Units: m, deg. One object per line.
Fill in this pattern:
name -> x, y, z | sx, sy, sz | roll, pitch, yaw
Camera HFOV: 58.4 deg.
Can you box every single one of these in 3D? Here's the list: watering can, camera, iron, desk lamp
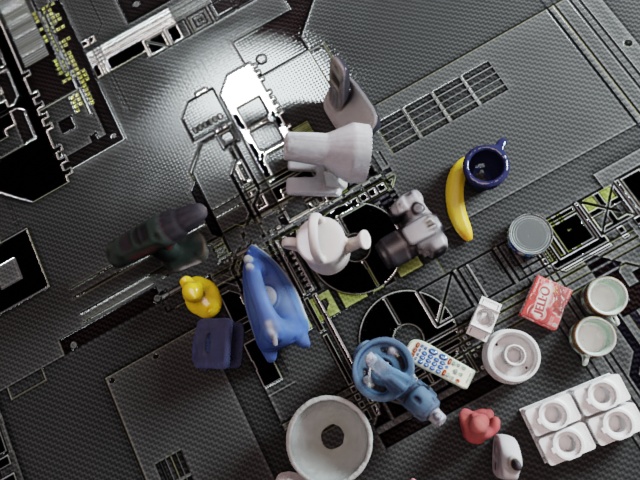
watering can -> 0.010, 0.002, 1.145 | 0.173, 0.194, 0.101 | -22, 74, 3
camera -> 0.175, -0.013, 1.174 | 0.137, 0.101, 0.143 | -30, 74, 1
iron -> -0.114, 0.112, 1.165 | 0.118, 0.141, 0.258 | -24, 74, 2
desk lamp -> 0.013, -0.161, 1.174 | 0.203, 0.214, 0.118 | 1, 77, 9

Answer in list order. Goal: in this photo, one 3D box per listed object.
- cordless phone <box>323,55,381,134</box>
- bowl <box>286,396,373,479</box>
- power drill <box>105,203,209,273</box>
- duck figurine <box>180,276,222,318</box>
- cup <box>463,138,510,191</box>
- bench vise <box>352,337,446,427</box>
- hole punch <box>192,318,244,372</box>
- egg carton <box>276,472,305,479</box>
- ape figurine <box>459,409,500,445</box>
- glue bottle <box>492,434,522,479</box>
cordless phone -> 0.063, -0.295, 1.214 | 0.094, 0.185, 0.147 | -36, 74, -1
bowl -> 0.022, 0.387, 1.114 | 0.167, 0.075, 0.167 | -2, 76, 8
power drill -> -0.310, 0.001, 1.184 | 0.229, 0.208, 0.075 | -23, 74, 2
duck figurine -> -0.259, 0.118, 1.213 | 0.077, 0.086, 0.104 | -39, 74, -2
cup -> 0.345, -0.150, 1.185 | 0.091, 0.095, 0.118 | 33, 83, 14
bench vise -> 0.148, 0.252, 1.052 | 0.207, 0.220, 0.121 | 22, 81, 13
hole punch -> -0.216, 0.216, 1.180 | 0.101, 0.091, 0.109 | 0, 77, 8
egg carton -> -0.025, 0.512, 1.093 | 0.150, 0.069, 0.107 | 14, 79, 11
ape figurine -> 0.297, 0.347, 1.075 | 0.077, 0.092, 0.076 | 32, 83, 14
glue bottle -> 0.336, 0.392, 1.016 | 0.037, 0.173, 0.078 | 5, 77, 10
